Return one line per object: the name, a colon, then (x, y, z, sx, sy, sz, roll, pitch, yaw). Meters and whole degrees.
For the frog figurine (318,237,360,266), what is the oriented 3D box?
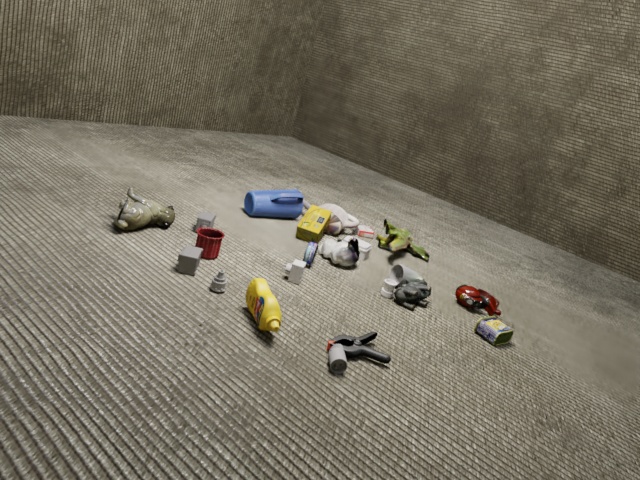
frog figurine: (0.069, 0.049, 1.975, 0.158, 0.121, 0.140, -16, 17, 22)

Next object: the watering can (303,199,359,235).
watering can: (0.007, -0.118, 2.336, 0.348, 0.102, 0.227, 20, 20, 10)

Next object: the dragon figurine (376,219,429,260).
dragon figurine: (0.379, 0.020, 2.272, 0.242, 0.120, 0.417, 21, 19, -9)
